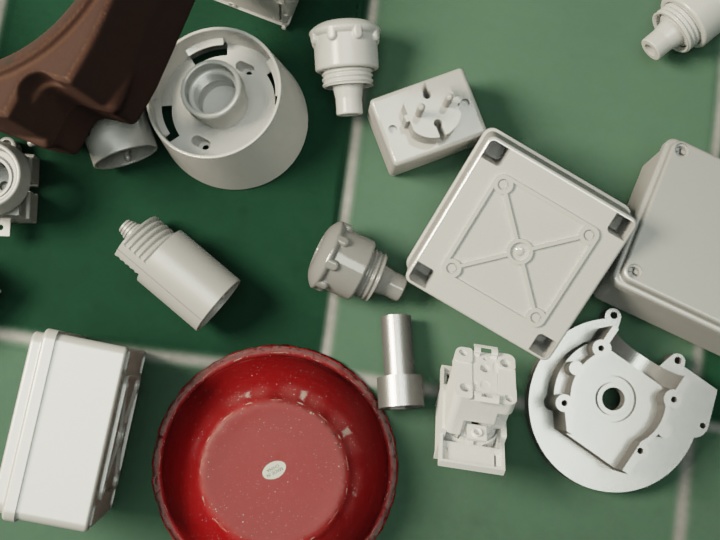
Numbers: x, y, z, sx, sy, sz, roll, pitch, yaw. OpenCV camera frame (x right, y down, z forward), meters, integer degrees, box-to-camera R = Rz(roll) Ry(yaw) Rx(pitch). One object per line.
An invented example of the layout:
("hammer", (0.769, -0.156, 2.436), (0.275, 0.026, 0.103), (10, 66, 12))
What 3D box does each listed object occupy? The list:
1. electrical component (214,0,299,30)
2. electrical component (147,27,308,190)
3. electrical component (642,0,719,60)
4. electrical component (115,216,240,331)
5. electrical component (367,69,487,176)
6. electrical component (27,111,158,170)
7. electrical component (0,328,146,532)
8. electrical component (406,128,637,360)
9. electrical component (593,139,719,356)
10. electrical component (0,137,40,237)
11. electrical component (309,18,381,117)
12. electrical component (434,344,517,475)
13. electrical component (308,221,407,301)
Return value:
("electrical component", (-0.082, -0.211, 0.710), (0.096, 0.061, 0.061), (21, 84, -1))
("electrical component", (-0.089, -0.108, 0.711), (0.099, 0.064, 0.099), (-2, 77, 9))
("electrical component", (0.221, -0.169, 0.732), (0.062, 0.043, 0.043), (-40, 87, -5))
("electrical component", (-0.122, -0.003, 0.696), (0.081, 0.043, 0.043), (40, 83, 2))
("electrical component", (0.045, -0.100, 0.698), (0.066, 0.076, 0.047), (-20, 86, -5))
("electrical component", (-0.182, -0.103, 0.703), (0.079, 0.043, 0.077), (-19, 86, -5))
("electrical component", (-0.172, 0.094, 0.651), (0.056, 0.109, 0.108), (12, 84, -4))
("electrical component", (0.101, -0.017, 0.686), (0.109, 0.056, 0.108), (30, 104, -1))
("electrical component", (0.225, -0.012, 0.704), (0.109, 0.056, 0.108), (25, 75, 0))
("electrical component", (-0.232, -0.056, 0.689), (0.048, 0.055, 0.066), (1, 84, -3))
("electrical component", (-0.009, -0.134, 0.716), (0.048, 0.048, 0.062), (-3, 91, -3))
("electrical component", (0.073, 0.085, 0.681), (0.042, 0.063, 0.081), (8, 42, -2))
("electrical component", (0.000, 0.000, 0.703), (0.062, 0.048, 0.048), (25, 83, -7))
